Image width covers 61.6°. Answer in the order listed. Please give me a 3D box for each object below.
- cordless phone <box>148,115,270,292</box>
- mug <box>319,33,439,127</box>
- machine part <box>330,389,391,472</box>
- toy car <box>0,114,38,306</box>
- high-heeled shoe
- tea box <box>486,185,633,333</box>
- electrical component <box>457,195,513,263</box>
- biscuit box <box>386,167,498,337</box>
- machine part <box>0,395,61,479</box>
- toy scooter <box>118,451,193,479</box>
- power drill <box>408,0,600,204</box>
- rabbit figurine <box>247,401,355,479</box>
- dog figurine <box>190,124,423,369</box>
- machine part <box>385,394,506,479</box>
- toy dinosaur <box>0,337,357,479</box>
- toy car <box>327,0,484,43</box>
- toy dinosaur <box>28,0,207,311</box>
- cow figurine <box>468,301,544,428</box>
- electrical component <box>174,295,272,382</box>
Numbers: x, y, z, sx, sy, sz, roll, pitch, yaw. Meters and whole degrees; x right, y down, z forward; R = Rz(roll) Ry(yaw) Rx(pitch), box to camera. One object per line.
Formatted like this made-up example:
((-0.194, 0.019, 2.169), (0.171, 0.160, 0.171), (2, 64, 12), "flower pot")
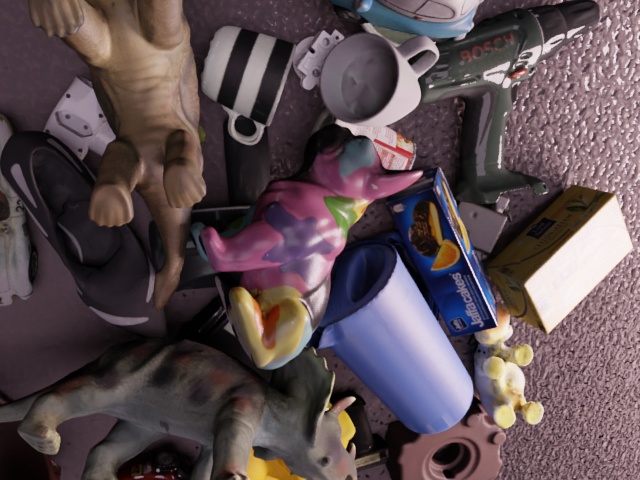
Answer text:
((-0.113, -0.043, 0.582), (0.147, 0.089, 0.184), (-5, 98, -12), "cordless phone")
((0.067, -0.159, 0.532), (0.109, 0.107, 0.081), (-36, 79, 24), "mug")
((0.048, 0.266, 0.740), (0.084, 0.039, 0.138), (-17, 114, 1), "machine part")
((-0.331, -0.026, 0.534), (0.073, 0.056, 0.201), (-1, 108, -14), "toy car")
((-0.208, 0.008, 0.519), (0.086, 0.145, 0.248), (-44, 110, -25), "high-heeled shoe")
((0.306, 0.022, 0.684), (0.169, 0.068, 0.098), (-40, 119, -11), "tea box")
((0.201, -0.014, 0.680), (0.078, 0.045, 0.102), (17, 102, 10), "electrical component")
((0.150, 0.019, 0.639), (0.063, 0.059, 0.202), (-19, 113, 27), "biscuit box")
((-0.367, 0.239, 0.538), (0.087, 0.202, 0.200), (-39, 113, -3), "machine part")
((-0.171, 0.327, 0.686), (0.135, 0.075, 0.183), (-39, 116, 2), "toy scooter")
((0.218, -0.152, 0.616), (0.232, 0.086, 0.207), (-13, 115, -8), "power drill")
((-0.065, 0.253, 0.660), (0.173, 0.122, 0.162), (-17, 144, -35), "rabbit figurine")
((-0.001, -0.002, 0.517), (0.219, 0.108, 0.191), (-25, 97, -13), "dog figurine")
((0.180, 0.306, 0.775), (0.179, 0.056, 0.179), (-4, 110, -11), "machine part")
((-0.144, 0.162, 0.543), (0.405, 0.192, 0.131), (17, 126, 5), "toy dinosaur")
((0.085, -0.234, 0.470), (0.161, 0.103, 0.109), (16, 105, -16), "toy car")
((-0.156, -0.171, 0.448), (0.105, 0.199, 0.470), (-5, 102, -10), "toy dinosaur")
((0.239, 0.160, 0.730), (0.068, 0.098, 0.167), (-12, 92, -5), "cow figurine")
((-0.117, 0.141, 0.645), (0.114, 0.058, 0.134), (42, 95, -20), "electrical component")
